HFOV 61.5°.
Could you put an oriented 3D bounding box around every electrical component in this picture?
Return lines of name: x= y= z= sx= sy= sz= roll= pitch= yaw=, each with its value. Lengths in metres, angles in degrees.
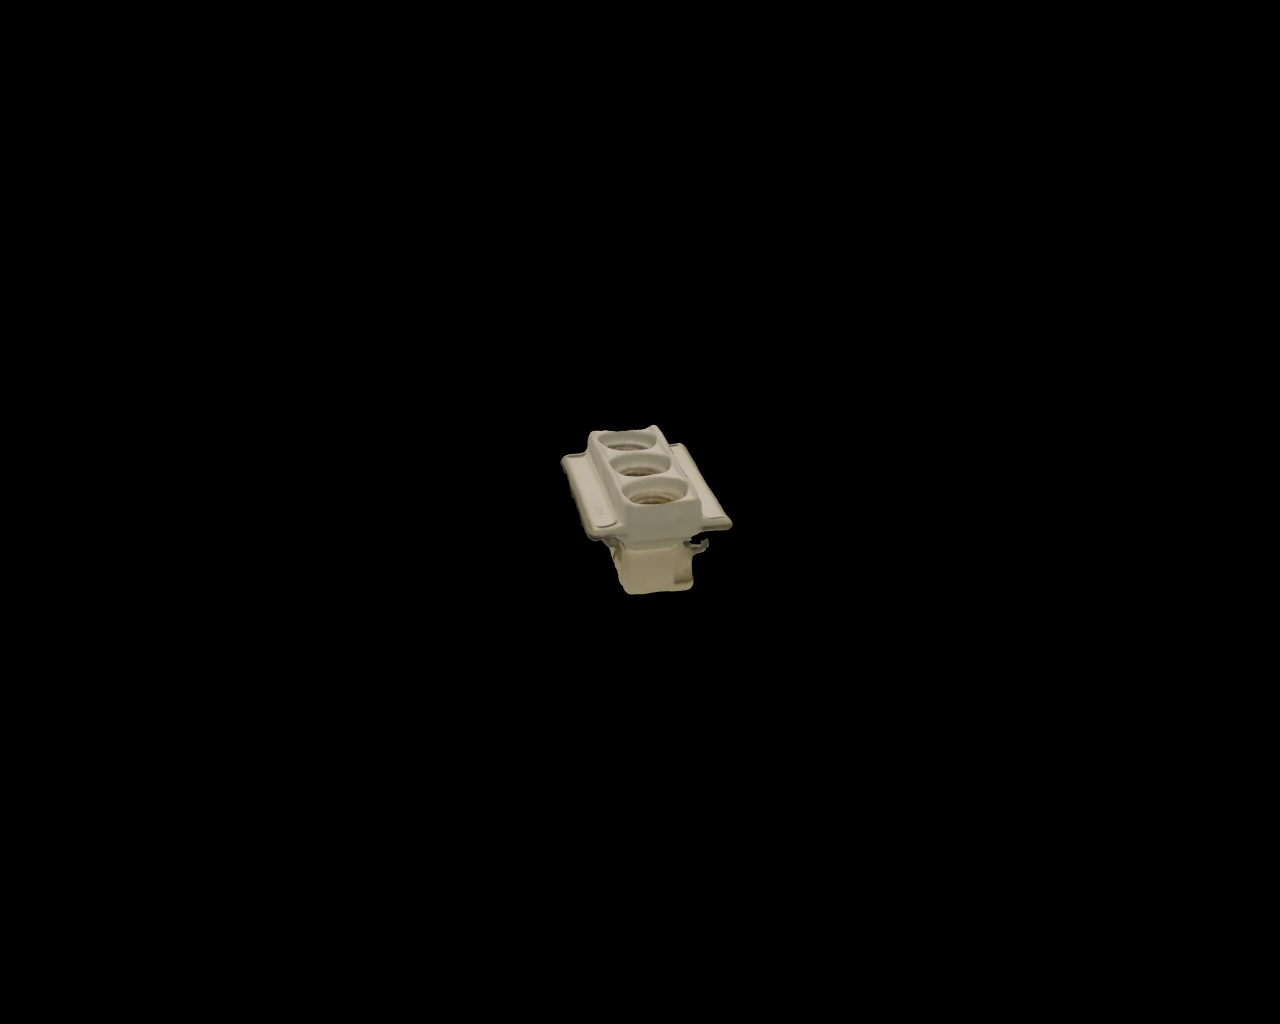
electrical component: x=0.001 y=-0.003 z=0.650 sx=0.079 sy=0.063 sz=0.121 roll=-5 pitch=25 yaw=-10
